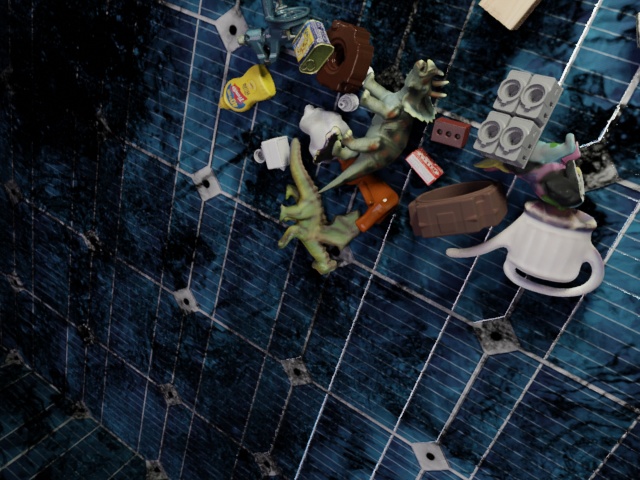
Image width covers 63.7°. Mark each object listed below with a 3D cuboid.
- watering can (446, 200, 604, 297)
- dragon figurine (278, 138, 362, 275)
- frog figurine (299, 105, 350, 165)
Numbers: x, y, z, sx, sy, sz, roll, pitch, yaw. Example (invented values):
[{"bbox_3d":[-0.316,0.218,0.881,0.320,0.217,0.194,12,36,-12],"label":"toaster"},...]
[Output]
[{"bbox_3d":[0.484,0.009,1.199,0.349,0.105,0.220,18,116,18],"label":"watering can"},{"bbox_3d":[0.004,-0.074,1.479,0.243,0.124,0.402,12,117,7],"label":"dragon figurine"},{"bbox_3d":[0.009,-0.289,1.393,0.163,0.123,0.134,-119,35,-42],"label":"frog figurine"}]
